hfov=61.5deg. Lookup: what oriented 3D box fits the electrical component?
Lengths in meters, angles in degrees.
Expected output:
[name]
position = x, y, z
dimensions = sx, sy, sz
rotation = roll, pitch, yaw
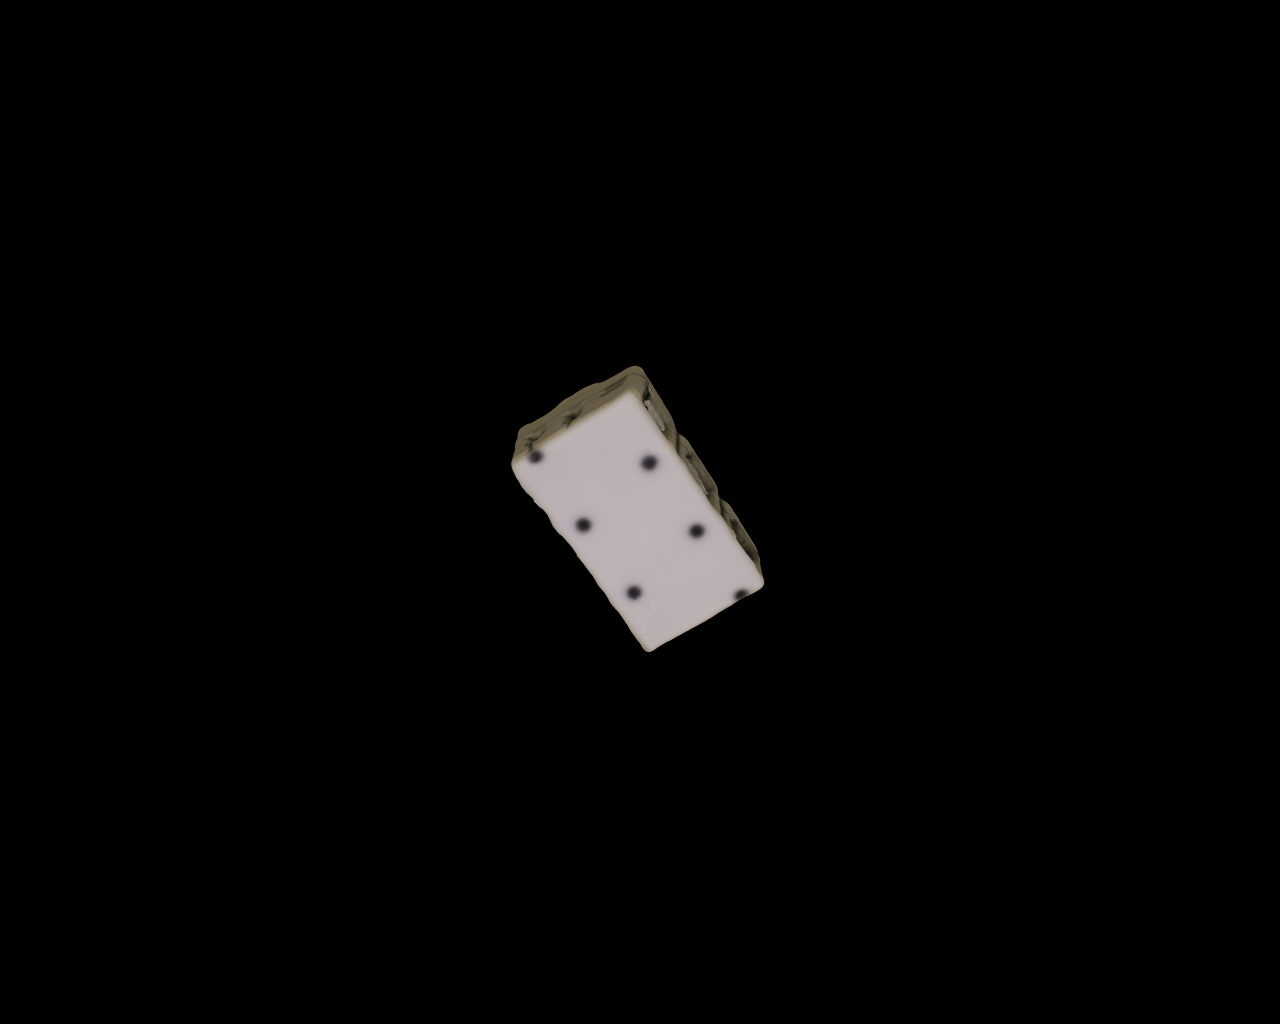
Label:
[electrical component]
position = 0.001, -0.003, 0.650
dimensions = 0.089, 0.150, 0.062
rotation = -30, 20, 12
